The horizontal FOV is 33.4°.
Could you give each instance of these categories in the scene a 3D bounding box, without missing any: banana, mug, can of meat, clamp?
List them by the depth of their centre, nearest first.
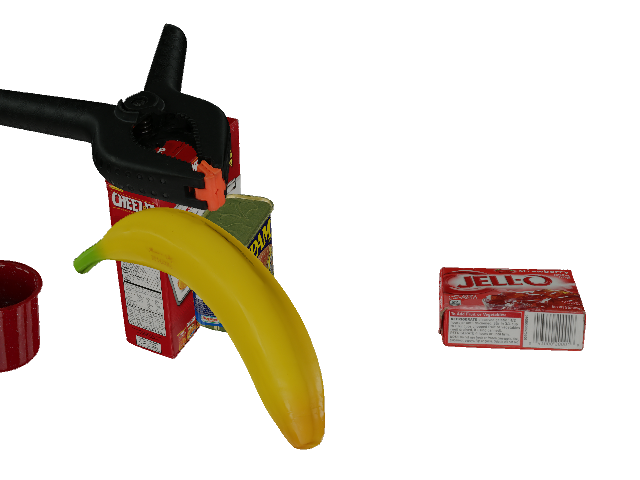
[{"bbox_3d":[-0.057,0.032,0.581,0.198,0.070,0.037,34,18,34],"label":"banana"},{"bbox_3d":[-0.118,-0.088,0.743,0.164,0.036,0.210,-33,47,-28],"label":"clamp"},{"bbox_3d":[-0.077,0.020,0.938,0.057,0.084,0.102,7,31,15],"label":"can of meat"},{"bbox_3d":[-0.325,0.084,1.057,0.093,0.081,0.117,8,31,4],"label":"mug"}]

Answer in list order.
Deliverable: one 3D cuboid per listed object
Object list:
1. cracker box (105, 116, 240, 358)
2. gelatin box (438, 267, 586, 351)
[{"bbox_3d":[-0.151,-0.009,1.141,0.072,0.214,0.164,15,39,20],"label":"cracker box"},{"bbox_3d":[0.121,0.042,0.687,0.089,0.030,0.073,2,19,6],"label":"gelatin box"}]
